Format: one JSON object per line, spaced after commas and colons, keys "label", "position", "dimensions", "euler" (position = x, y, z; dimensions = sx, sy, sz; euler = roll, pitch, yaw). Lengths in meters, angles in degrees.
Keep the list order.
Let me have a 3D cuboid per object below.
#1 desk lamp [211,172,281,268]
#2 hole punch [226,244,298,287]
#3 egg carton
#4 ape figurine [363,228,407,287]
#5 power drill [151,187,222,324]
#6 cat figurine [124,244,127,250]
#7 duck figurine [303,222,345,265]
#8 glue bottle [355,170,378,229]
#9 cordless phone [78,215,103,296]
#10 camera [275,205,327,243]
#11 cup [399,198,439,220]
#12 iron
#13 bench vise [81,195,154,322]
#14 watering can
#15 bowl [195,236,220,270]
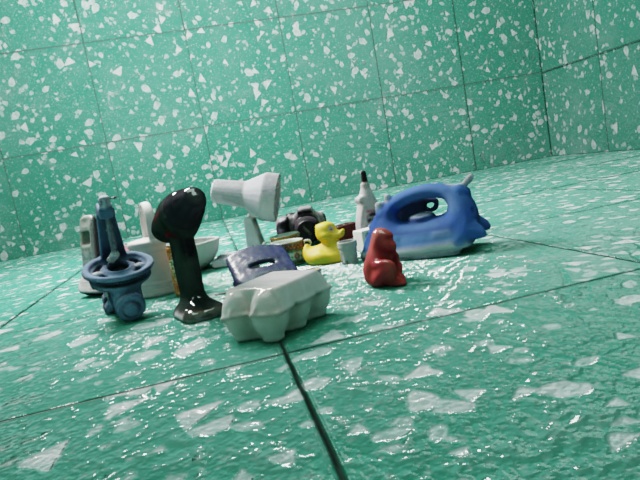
{"label": "desk lamp", "position": [-0.180, -0.054, 1.414], "dimensions": [0.203, 0.213, 0.118], "euler": [-10, 8, 4]}
{"label": "hole punch", "position": [-0.090, 0.057, 0.941], "dimensions": [0.109, 0.091, 0.101], "euler": [-13, 8, -20]}
{"label": "egg carton", "position": [-0.057, 0.085, 0.773], "dimensions": [0.107, 0.069, 0.151], "euler": [-5, 9, 34]}
{"label": "ape figurine", "position": [0.103, 0.026, 0.913], "dimensions": [0.075, 0.092, 0.078], "euler": [-4, 10, 36]}
{"label": "power drill", "position": [-0.211, 0.021, 0.921], "dimensions": [0.076, 0.208, 0.228], "euler": [-14, 9, -28]}
{"label": "cat figurine", "position": [-0.503, 0.049, 1.446], "dimensions": [0.067, 0.118, 0.127], "euler": [-14, 9, -28]}
{"label": "duck figurine", "position": [0.011, 0.004, 1.214], "dimensions": [0.104, 0.086, 0.078], "euler": [-8, 8, 16]}
{"label": "glue bottle", "position": [0.115, -0.081, 1.373], "dimensions": [0.078, 0.173, 0.037], "euler": [-14, 9, -28]}
{"label": "cordless phone", "position": [-0.497, 0.032, 1.309], "dimensions": [0.147, 0.185, 0.094], "euler": [-5, 9, 31]}
{"label": "camera", "position": [-0.052, -0.038, 1.554], "dimensions": [0.143, 0.101, 0.137], "euler": [-10, 8, 0]}
{"label": "cup", "position": [0.213, -0.046, 1.287], "dimensions": [0.117, 0.095, 0.092], "euler": [-8, 8, 15]}
{"label": "iron", "position": [0.189, -0.041, 1.106], "dimensions": [0.257, 0.141, 0.119], "euler": [-7, 8, 22]}
{"label": "bench vise", "position": [-0.384, 0.031, 1.033], "dimensions": [0.122, 0.220, 0.206], "euler": [-17, 11, -43]}
{"label": "watering can", "position": [-0.354, 0.018, 1.188], "dimensions": [0.100, 0.194, 0.173], "euler": [-2, 11, 46]}
{"label": "bowl", "position": [-0.325, 0.042, 1.425], "dimensions": [0.167, 0.075, 0.167], "euler": [-10, 8, 2]}
